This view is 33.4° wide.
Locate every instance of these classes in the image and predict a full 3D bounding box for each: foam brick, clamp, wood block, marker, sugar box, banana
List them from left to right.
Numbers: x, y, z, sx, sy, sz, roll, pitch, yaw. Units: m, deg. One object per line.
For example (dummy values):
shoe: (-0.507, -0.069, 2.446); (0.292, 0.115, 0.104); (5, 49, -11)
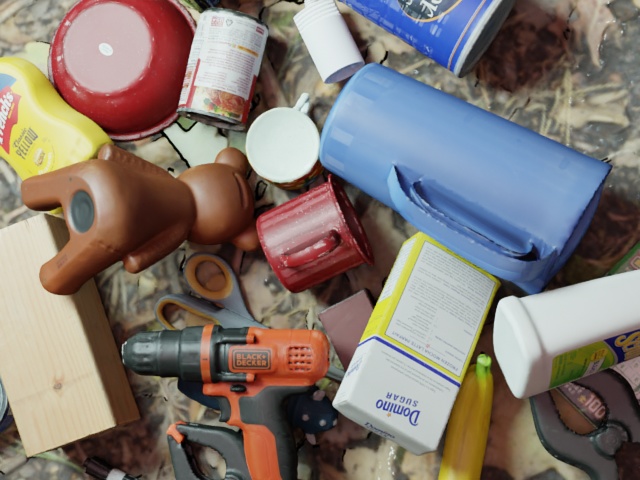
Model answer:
wood block: (-0.254, 0.089, 1.011); (0.091, 0.090, 0.206); (-20, 83, 4)
marker: (-0.173, 0.241, 1.023); (0.121, 0.020, 0.020); (26, 89, 9)
clamp: (-0.083, 0.242, 1.002); (0.171, 0.039, 0.120); (33, 85, 12)
foam brick: (0.039, 0.091, 0.989); (0.051, 0.053, 0.078); (-27, 83, 4)
sugar box: (0.087, 0.091, 0.944); (0.093, 0.048, 0.176); (31, 67, -9)
banana: (0.127, 0.196, 0.962); (0.037, 0.069, 0.198); (10, 91, 20)
clamp: (0.268, 0.173, 0.947); (0.164, 0.036, 0.210); (-39, 81, 2)

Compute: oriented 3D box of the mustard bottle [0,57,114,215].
mustard bottle: (-0.293, -0.121, 1.043); (0.192, 0.058, 0.096); (44, 120, 10)

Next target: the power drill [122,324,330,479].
power drill: (-0.083, 0.168, 0.945); (0.184, 0.057, 0.188); (0, 96, 6)

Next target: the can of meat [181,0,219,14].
can of meat: (-0.111, -0.266, 1.014); (0.057, 0.102, 0.084); (39, 93, 8)

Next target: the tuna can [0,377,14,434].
tuna can: (-0.339, 0.154, 1.045); (0.086, 0.033, 0.086); (-1, 85, 7)

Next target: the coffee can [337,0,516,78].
coffee can: (0.099, -0.229, 0.981); (0.140, 0.102, 0.103); (34, 91, 9)

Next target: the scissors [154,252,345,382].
scissors: (-0.059, 0.071, 1.023); (0.202, 0.016, 0.096); (11, 87, 8)

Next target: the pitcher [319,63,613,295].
pitcher: (0.120, -0.056, 0.944); (0.243, 0.149, 0.145); (29, 83, 13)

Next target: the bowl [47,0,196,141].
bowl: (-0.198, -0.181, 1.042); (0.162, 0.055, 0.162); (-1, 85, 8)

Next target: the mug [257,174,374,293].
mug: (-0.006, 0.001, 0.974); (0.081, 0.117, 0.093); (-25, 103, 10)

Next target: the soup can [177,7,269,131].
soup can: (-0.092, -0.162, 1.019); (0.068, 0.068, 0.102); (13, 87, 8)

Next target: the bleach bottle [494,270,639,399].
bleach bottle: (0.277, 0.060, 0.910); (0.250, 0.102, 0.068); (-17, 57, -5)
